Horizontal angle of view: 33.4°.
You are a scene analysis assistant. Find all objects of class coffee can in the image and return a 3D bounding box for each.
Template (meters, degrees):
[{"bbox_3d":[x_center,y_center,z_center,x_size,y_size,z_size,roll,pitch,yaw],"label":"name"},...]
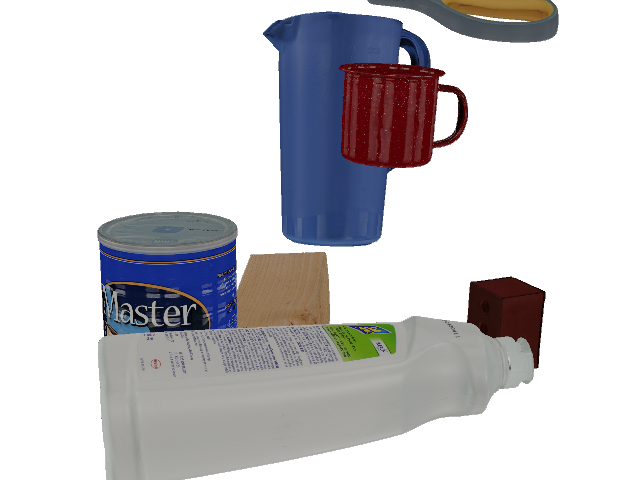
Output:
[{"bbox_3d":[-0.113,0.058,0.803,0.103,0.140,0.103,0,15,0],"label":"coffee can"}]

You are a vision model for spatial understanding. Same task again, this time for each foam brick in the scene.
[{"bbox_3d":[0.172,0.079,1.003,0.051,0.078,0.053,-7,18,-28],"label":"foam brick"}]

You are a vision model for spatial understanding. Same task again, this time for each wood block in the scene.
[{"bbox_3d":[-0.042,0.090,1.136,0.091,0.090,0.206,-2,20,5],"label":"wood block"}]

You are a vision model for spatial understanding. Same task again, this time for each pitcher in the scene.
[{"bbox_3d":[0.026,-0.119,1.141,0.149,0.243,0.144,5,7,22],"label":"pitcher"}]

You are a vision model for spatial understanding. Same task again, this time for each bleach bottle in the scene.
[{"bbox_3d":[0.003,0.084,0.609,0.250,0.068,0.102,-4,21,-11],"label":"bleach bottle"}]

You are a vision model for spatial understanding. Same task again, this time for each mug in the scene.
[{"bbox_3d":[0.072,-0.110,0.940,0.117,0.081,0.093,1,15,-8],"label":"mug"}]

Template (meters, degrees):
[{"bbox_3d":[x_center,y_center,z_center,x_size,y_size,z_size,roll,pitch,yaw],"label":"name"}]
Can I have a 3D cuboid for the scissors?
[{"bbox_3d":[0.054,-0.159,0.650,0.202,0.016,0.096,20,44,25],"label":"scissors"}]
